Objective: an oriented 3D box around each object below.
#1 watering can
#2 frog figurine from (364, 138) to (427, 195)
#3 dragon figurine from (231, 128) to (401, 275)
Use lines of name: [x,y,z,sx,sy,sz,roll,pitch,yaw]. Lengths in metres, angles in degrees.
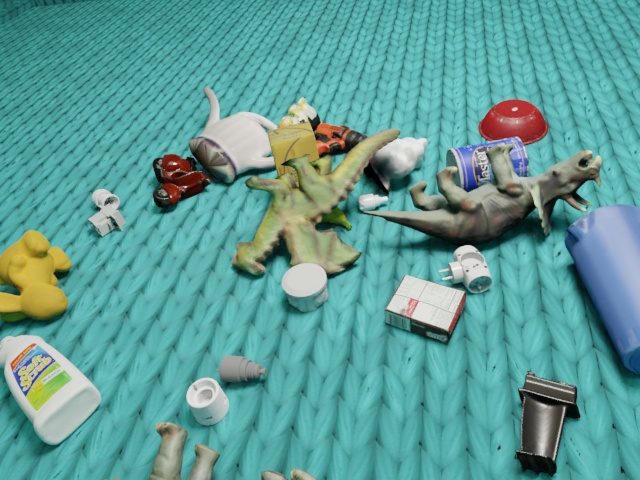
watering can: [-0.241,-0.270,1.321,0.351,0.101,0.228,35,55,21]
frog figurine: [0.175,-0.195,1.151,0.160,0.121,0.139,-35,25,-9]
dragon figurine: [0.003,-0.051,1.008,0.409,0.121,0.245,-21,78,5]
